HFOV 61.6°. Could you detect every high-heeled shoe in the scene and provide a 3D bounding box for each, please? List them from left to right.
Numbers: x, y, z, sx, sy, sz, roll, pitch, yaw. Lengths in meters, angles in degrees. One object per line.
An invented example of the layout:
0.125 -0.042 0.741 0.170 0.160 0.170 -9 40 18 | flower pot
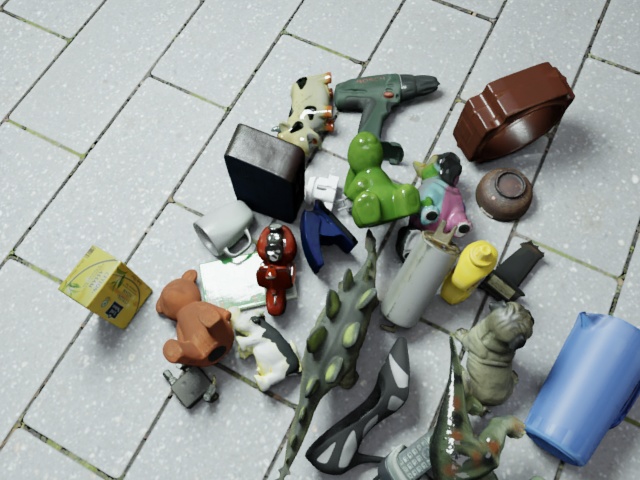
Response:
0.065 0.277 0.919 0.145 0.086 0.248 13 85 -10 | high-heeled shoe

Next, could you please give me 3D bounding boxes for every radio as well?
-0.098 -0.116 1.015 0.131 0.229 0.073 21 73 6 | radio

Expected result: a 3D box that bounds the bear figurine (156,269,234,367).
-0.238 0.128 0.958 0.120 0.131 0.196 -41 60 -3 | bear figurine

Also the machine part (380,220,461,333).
0.178 0.072 0.963 0.079 0.079 0.243 30 114 12 | machine part

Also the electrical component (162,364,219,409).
-0.229 0.255 0.967 0.078 0.045 0.102 -35 71 -13 | electrical component

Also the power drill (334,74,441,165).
0.143 -0.268 1.149 0.232 0.086 0.207 2 72 4 | power drill

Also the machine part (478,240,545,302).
0.375 0.061 1.036 0.084 0.039 0.139 36 75 23 | machine part

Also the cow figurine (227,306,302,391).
-0.103 0.183 0.981 0.098 0.068 0.167 -25 73 -15 | cow figurine

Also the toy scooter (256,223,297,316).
-0.082 0.041 0.985 0.075 0.135 0.184 -1 69 2 | toy scooter

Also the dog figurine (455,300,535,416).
0.295 0.201 0.900 0.121 0.190 0.172 -5 70 0 | dog figurine

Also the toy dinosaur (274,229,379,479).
0.022 0.181 0.911 0.105 0.198 0.471 15 68 10 | toy dinosaur

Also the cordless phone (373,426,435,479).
0.195 0.390 0.892 0.184 0.088 0.147 -27 69 -24 | cordless phone

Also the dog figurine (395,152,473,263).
0.219 -0.067 1.058 0.108 0.191 0.219 18 39 -10 | dog figurine

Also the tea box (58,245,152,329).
-0.381 0.089 0.970 0.068 0.169 0.098 28 73 12 | tea box

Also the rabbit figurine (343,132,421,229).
0.102 -0.113 0.996 0.121 0.159 0.170 -13 88 -6 | rabbit figurine

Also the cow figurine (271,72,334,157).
-0.033 -0.264 1.146 0.127 0.085 0.195 -2 63 8 | cow figurine

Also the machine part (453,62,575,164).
0.381 -0.243 1.068 0.201 0.201 0.087 -23 72 -8 | machine part

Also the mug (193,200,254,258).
-0.176 -0.023 1.059 0.107 0.080 0.110 -41 69 -21 | mug

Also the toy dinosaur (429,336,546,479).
0.239 0.365 0.826 0.192 0.131 0.405 -15 68 -38 | toy dinosaur

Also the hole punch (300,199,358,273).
-0.002 -0.003 1.024 0.092 0.142 0.116 -39 84 -9 | hole punch
